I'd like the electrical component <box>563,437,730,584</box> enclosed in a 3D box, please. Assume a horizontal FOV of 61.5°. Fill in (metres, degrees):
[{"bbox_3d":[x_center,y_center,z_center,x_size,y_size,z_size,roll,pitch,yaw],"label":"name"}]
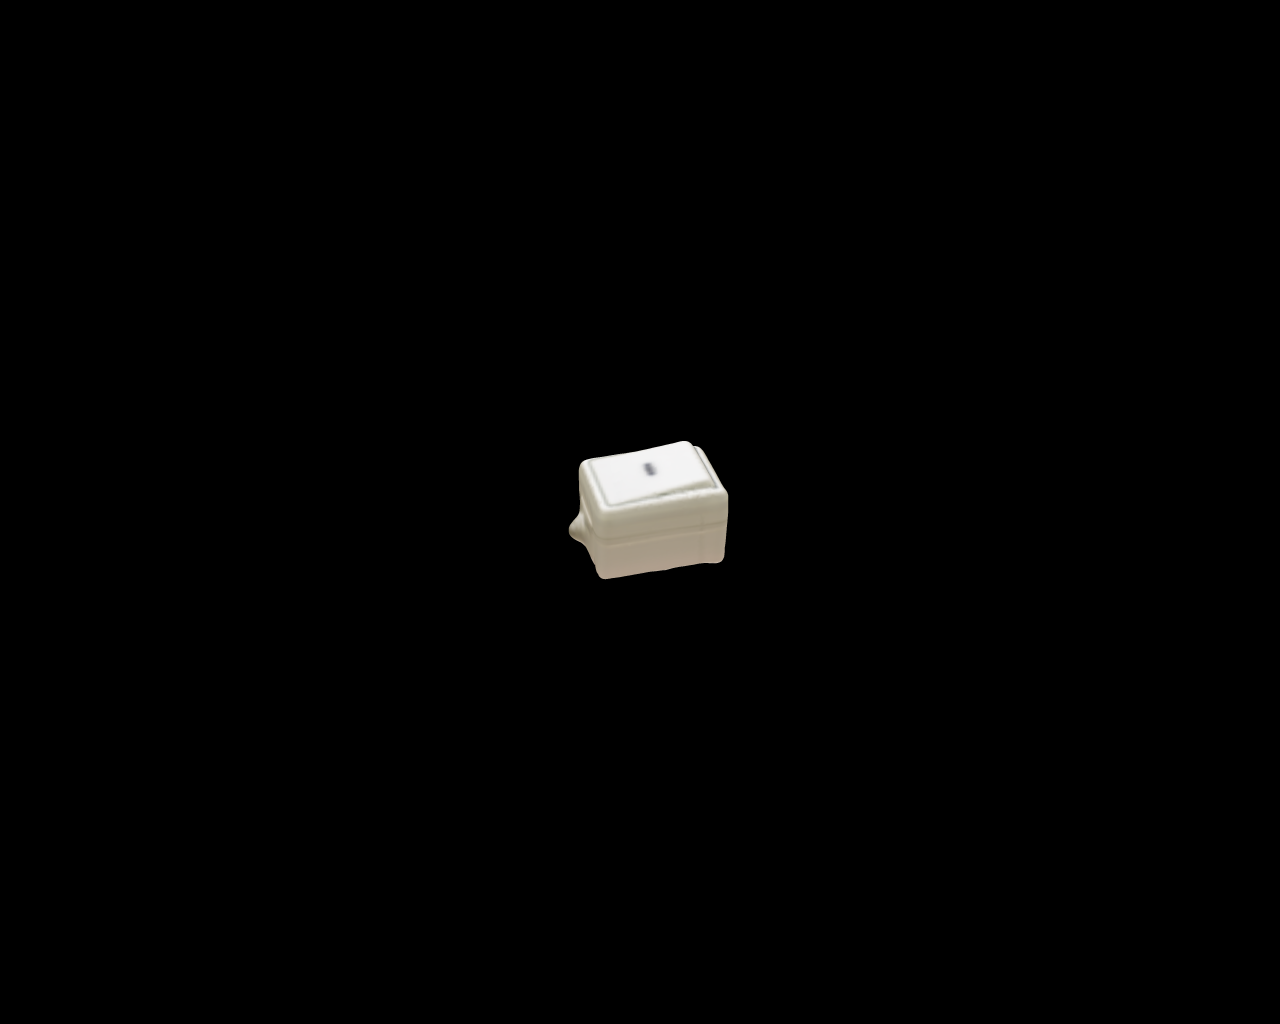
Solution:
[{"bbox_3d":[0.001,-0.003,0.650,0.096,0.061,0.062,-8,36,-11],"label":"electrical component"}]
